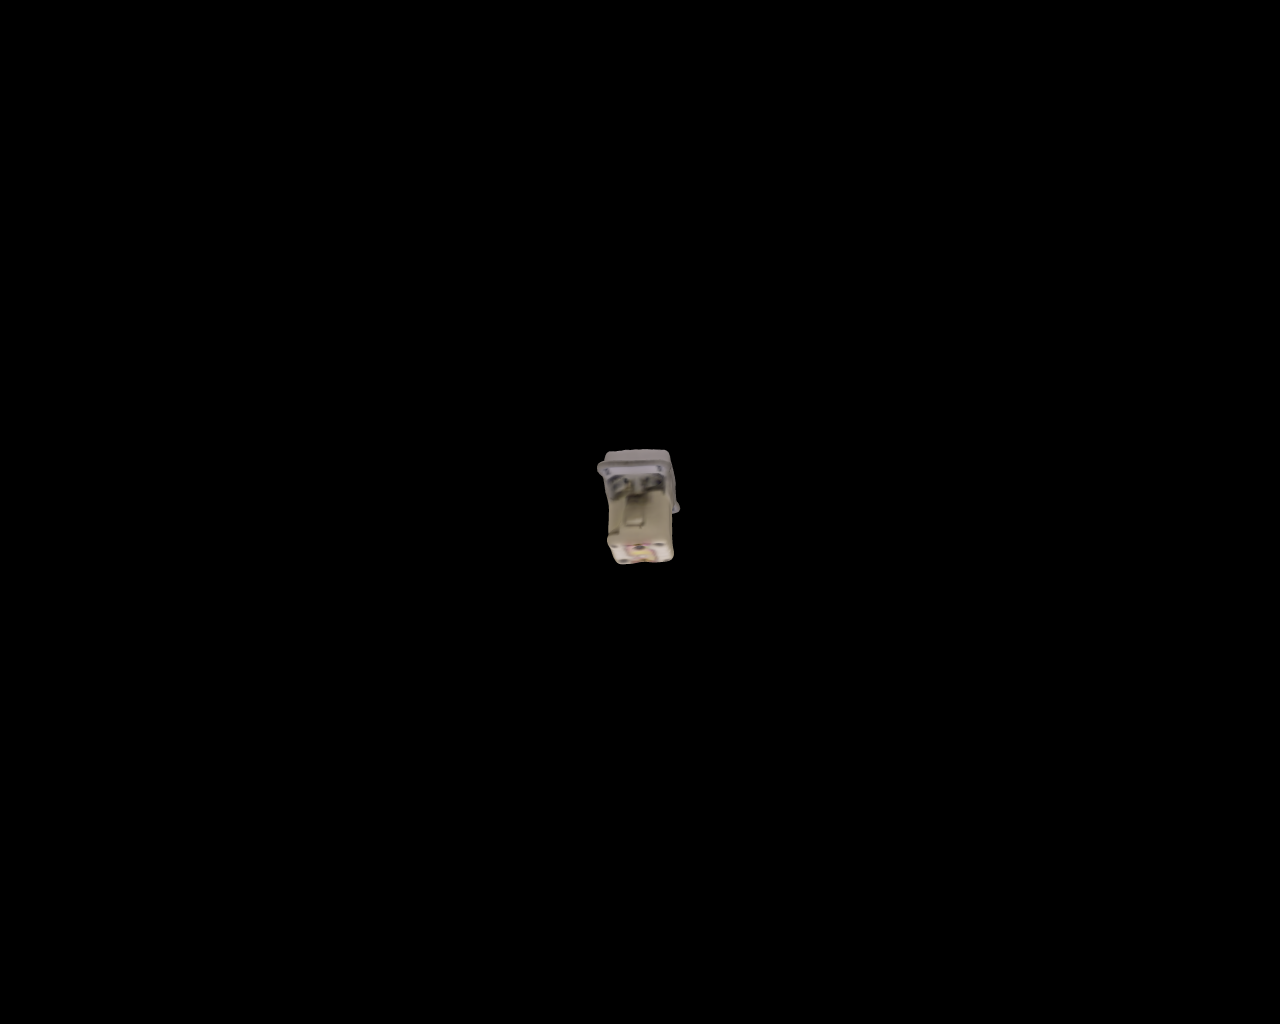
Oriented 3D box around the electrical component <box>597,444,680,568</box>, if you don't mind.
[{"bbox_3d":[0.001,-0.003,0.650,0.042,0.064,0.081,-3,-22,7],"label":"electrical component"}]
